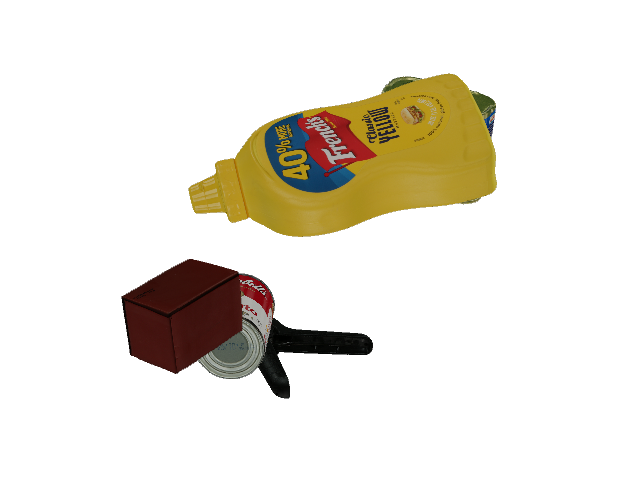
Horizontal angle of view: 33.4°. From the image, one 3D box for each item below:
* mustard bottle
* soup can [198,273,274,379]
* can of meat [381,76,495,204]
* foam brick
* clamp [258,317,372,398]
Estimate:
[{"bbox_3d":[0.010,-0.049,0.689,0.191,0.096,0.058,-14,-42,-2],"label":"mustard bottle"},{"bbox_3d":[-0.082,0.082,1.025,0.068,0.068,0.102,0,20,3],"label":"soup can"},{"bbox_3d":[0.099,-0.088,0.928,0.102,0.084,0.057,17,34,21],"label":"can of meat"},{"bbox_3d":[-0.104,0.055,0.812,0.053,0.051,0.078,15,31,36],"label":"foam brick"},{"bbox_3d":[-0.066,0.123,1.245,0.210,0.036,0.164,13,22,29],"label":"clamp"}]
